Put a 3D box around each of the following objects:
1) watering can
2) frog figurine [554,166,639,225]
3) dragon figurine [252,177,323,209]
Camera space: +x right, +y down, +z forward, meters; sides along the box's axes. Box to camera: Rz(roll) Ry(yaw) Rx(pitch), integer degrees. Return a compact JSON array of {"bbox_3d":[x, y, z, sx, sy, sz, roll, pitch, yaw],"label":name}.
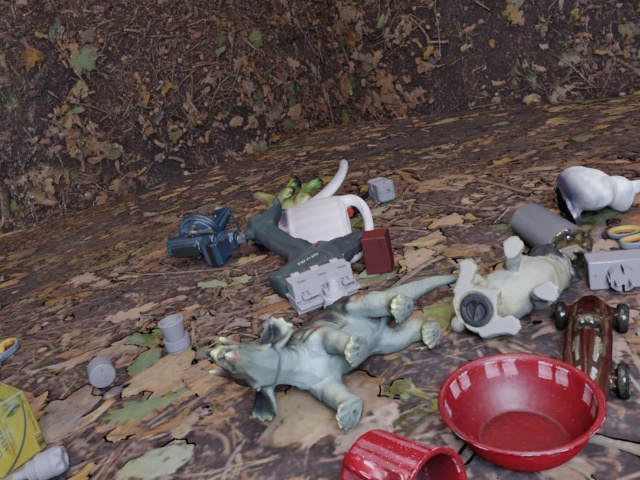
[{"bbox_3d":[0.004,-0.062,1.224,0.224,0.101,0.356,-13,43,2],"label":"watering can"},{"bbox_3d":[0.571,-0.105,1.050,0.159,0.123,0.137,-21,-4,12],"label":"frog figurine"},{"bbox_3d":[-0.104,-0.068,1.425,0.410,0.120,0.247,2,32,39],"label":"dragon figurine"}]
